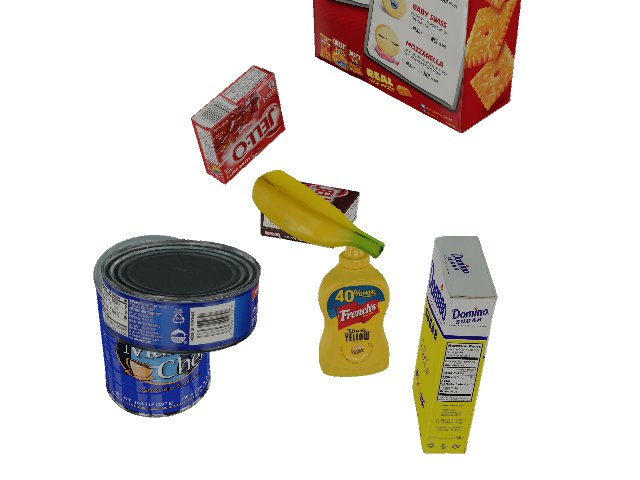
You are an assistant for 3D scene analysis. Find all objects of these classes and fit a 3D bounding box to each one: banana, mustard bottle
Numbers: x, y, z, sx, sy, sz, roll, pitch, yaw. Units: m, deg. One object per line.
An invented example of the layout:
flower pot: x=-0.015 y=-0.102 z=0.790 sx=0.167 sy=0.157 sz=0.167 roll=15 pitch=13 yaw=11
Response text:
banana: x=-0.019 y=-0.024 z=0.811 sx=0.069 sy=0.037 sz=0.198 roll=37 pitch=0 yaw=-24
mustard bottle: x=0.046 y=0.089 z=1.449 sx=0.096 sy=0.192 sz=0.058 roll=-3 pitch=21 yaw=-7

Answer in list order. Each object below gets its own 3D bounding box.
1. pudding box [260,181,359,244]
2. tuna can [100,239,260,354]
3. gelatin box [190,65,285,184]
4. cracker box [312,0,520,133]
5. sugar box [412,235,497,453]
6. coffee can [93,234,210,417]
pudding box: x=-0.011 y=-0.032 z=1.214 sx=0.090 sy=0.039 sz=0.113 roll=10 pitch=23 yaw=12
tuna can: x=-0.076 y=0.030 z=0.580 sx=0.086 sy=0.034 sz=0.086 roll=3 pitch=20 yaw=-1
gelatin box: x=-0.074 y=-0.108 z=0.991 sx=0.030 sy=0.089 sz=0.073 roll=31 pitch=-29 yaw=28
cracker box: x=0.071 y=-0.211 z=0.804 sx=0.072 sy=0.214 sz=0.164 roll=-33 pitch=50 yaw=-31
sugar box: x=0.114 y=0.092 z=0.936 sx=0.048 sy=0.176 sz=0.093 roll=0 pitch=33 yaw=-3
coffee can: x=-0.155 y=0.080 z=0.999 sx=0.103 sy=0.140 sz=0.103 roll=2 pitch=39 yaw=-2
